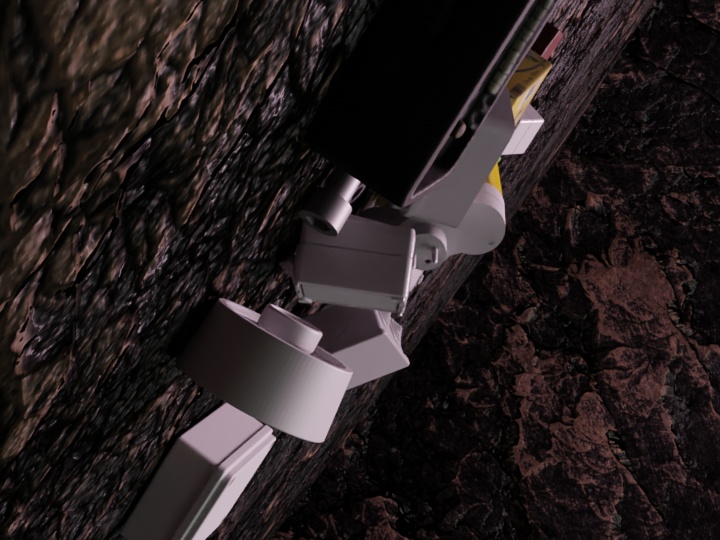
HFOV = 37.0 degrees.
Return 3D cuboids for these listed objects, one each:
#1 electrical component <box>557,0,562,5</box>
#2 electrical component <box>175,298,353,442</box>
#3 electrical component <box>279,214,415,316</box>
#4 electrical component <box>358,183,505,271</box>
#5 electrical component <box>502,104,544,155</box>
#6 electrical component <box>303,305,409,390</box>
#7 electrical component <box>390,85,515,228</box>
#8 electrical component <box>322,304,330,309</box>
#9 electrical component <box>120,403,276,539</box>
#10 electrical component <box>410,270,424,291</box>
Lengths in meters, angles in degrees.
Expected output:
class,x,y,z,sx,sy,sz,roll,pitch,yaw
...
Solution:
class,x,y,z,sx,sy,sz,roll,pitch,yaw
electrical component,0.135,-0.233,0.760,0.096,0.061,0.061,-51,171,-30
electrical component,-0.056,0.057,0.687,0.060,0.108,0.108,-61,172,0
electrical component,-0.010,-0.007,0.783,0.061,0.096,0.061,91,7,-77
electrical component,0.055,-0.025,0.909,0.138,0.052,0.073,-14,-148,15
electrical component,0.138,-0.158,1.121,0.077,0.065,0.047,-8,141,-39
electrical component,-0.011,0.069,0.998,0.100,0.048,0.099,-22,151,8
electrical component,0.068,-0.099,0.845,0.078,0.057,0.113,-91,-158,-46
electrical component,-0.041,0.091,1.115,0.138,0.052,0.074,-59,171,28
electrical component,-0.134,0.178,0.900,0.108,0.056,0.109,-57,172,17
electrical component,0.035,-0.020,1.099,0.061,0.061,0.096,-48,162,-44
